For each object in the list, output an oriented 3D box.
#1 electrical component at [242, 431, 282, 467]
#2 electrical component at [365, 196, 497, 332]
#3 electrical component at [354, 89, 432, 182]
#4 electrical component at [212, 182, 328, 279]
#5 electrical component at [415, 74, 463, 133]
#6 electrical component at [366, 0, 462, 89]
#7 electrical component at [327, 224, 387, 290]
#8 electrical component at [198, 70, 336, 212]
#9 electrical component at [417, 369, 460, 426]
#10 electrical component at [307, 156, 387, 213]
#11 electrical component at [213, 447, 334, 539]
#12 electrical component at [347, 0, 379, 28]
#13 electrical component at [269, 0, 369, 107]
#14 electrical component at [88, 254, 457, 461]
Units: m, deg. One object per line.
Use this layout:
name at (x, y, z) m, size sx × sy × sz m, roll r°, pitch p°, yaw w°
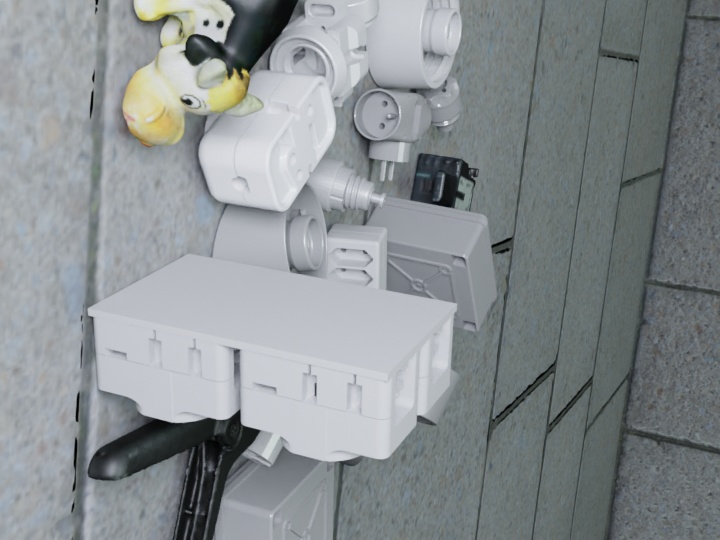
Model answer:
electrical component at (-0.071, 0.120, 0.810) m, size 0.046 × 0.040 × 0.040 m, roll -63°, pitch 153°, yaw -23°
electrical component at (0.064, -0.005, 0.991) m, size 0.056 × 0.109 × 0.108 m, roll -60°, pitch 151°, yaw -34°
electrical component at (0.027, -0.116, 0.937) m, size 0.077 × 0.043 × 0.079 m, roll -14°, pitch 113°, yaw -66°
electrical component at (-0.062, -0.016, 0.771) m, size 0.099 × 0.064 × 0.099 m, roll -4°, pitch 90°, yaw -73°
electrical component at (0.078, -0.160, 1.043) m, size 0.062 × 0.043 × 0.043 m, roll 69°, pitch 38°, yaw -54°
electrical component at (0.054, -0.210, 0.939) m, size 0.108 × 0.060 × 0.108 m, roll 10°, pitch 90°, yaw -68°
electrical component at (0.000, 0.000, 0.920) m, size 0.075 × 0.047 × 0.083 m, roll -61°, pitch 154°, yaw -65°
electrical component at (-0.063, -0.087, 0.710) m, size 0.053 × 0.059 × 0.095 m, roll 78°, pitch 31°, yaw -43°
electrical component at (0.029, 0.105, 0.961) m, size 0.060 × 0.108 × 0.108 m, roll -69°, pitch 156°, yaw -11°
electrical component at (-0.019, -0.063, 0.813) m, size 0.040 × 0.078 × 0.040 m, roll 17°, pitch 90°, yaw -81°
electrical component at (-0.066, 0.202, 0.834) m, size 0.109 × 0.056 × 0.108 m, roll -37°, pitch 133°, yaw -59°
electrical component at (-0.010, -0.213, 0.804) m, size 0.045 × 0.045 × 0.055 m, roll -58°, pitch 150°, yaw -42°
electrical component at (-0.029, -0.151, 0.768) m, size 0.057 × 0.058 × 0.078 m, roll -53°, pitch 146°, yaw -53°
electrical component at (-0.050, 0.049, 0.634) m, size 0.105 × 0.186 × 0.060 m, roll -37°, pitch 133°, yaw -59°
